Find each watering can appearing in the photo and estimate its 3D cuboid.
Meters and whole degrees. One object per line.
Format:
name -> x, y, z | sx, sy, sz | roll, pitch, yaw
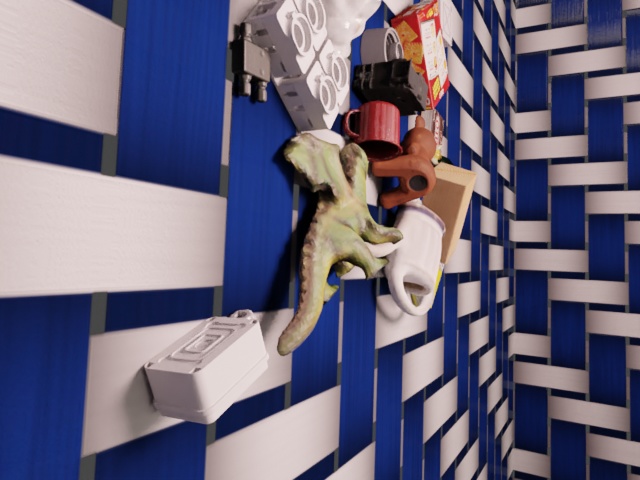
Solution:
watering can -> 0.177, 0.019, 1.051 | 0.342, 0.104, 0.229 | 47, 50, -48

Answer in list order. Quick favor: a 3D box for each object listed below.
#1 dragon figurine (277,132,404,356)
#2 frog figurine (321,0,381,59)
dragon figurine -> 0.002, -0.039, 0.774 | 0.241, 0.121, 0.417 | 63, 33, -11
frog figurine -> 0.021, -0.354, 0.768 | 0.137, 0.123, 0.158 | 2, 99, -29
